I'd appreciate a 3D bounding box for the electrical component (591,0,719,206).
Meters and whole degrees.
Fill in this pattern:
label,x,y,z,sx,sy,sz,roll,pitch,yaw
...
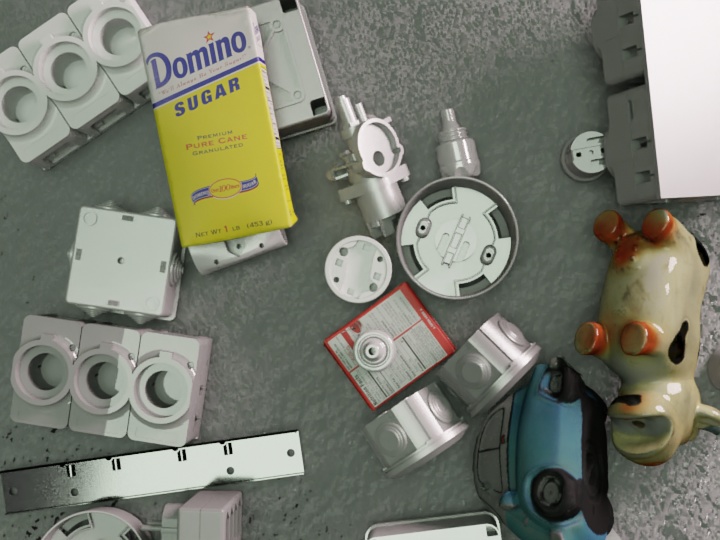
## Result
label,x,y,z,sx,sy,sz,roll,pitch,yaw
electrical component,0.252,-0.148,0.861,0.105,0.060,0.186,-4,88,-26

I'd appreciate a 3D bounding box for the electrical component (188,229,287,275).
label,x,y,z,sx,sy,sz,roll,pitch,yaw
electrical component,-0.111,-0.045,0.914,0.077,0.043,0.079,-20,88,3

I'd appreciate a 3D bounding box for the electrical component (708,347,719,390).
label,x,y,z,sx,sy,sz,roll,pitch,yaw
electrical component,0.312,0.082,0.872,0.044,0.065,0.044,0,89,4

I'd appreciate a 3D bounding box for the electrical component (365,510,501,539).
label,x,y,z,sx,sy,sz,roll,pitch,yaw
electrical component,0.063,0.246,0.889,0.113,0.057,0.078,-8,88,4

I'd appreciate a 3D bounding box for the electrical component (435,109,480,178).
label,x,y,z,sx,sy,sz,roll,pitch,yaw
electrical component,0.080,-0.105,0.907,0.035,0.035,0.061,-13,85,4

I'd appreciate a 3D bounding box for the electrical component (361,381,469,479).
label,x,y,z,sx,sy,sz,roll,pitch,yaw
electrical component,0.045,0.132,0.882,0.080,0.080,0.051,-33,82,3

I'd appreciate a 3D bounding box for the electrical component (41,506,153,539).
label,x,y,z,sx,sy,sz,roll,pitch,yaw
electrical component,-0.222,0.250,0.904,0.099,0.064,0.099,0,89,4

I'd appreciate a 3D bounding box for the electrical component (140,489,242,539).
label,x,y,z,sx,sy,sz,roll,pitch,yaw
electrical component,-0.142,0.212,0.890,0.076,0.083,0.047,1,89,4

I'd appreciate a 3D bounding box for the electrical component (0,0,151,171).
label,x,y,z,sx,sy,sz,roll,pitch,yaw
electrical component,-0.241,-0.165,0.916,0.150,0.062,0.089,-34,87,3

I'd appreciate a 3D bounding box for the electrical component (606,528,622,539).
label,x,y,z,sx,sy,sz,roll,pitch,yaw
electrical component,0.244,0.261,0.879,0.074,0.052,0.138,-38,87,2

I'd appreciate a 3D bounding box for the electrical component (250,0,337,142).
label,x,y,z,sx,sy,sz,roll,pitch,yaw
electrical component,-0.087,-0.162,0.908,0.109,0.056,0.108,-17,88,3

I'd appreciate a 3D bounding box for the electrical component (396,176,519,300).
label,x,y,z,sx,sy,sz,roll,pitch,yaw
electrical component,0.080,-0.025,0.890,0.099,0.064,0.099,0,88,4

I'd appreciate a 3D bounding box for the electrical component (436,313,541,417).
label,x,y,z,sx,sy,sz,roll,pitch,yaw
electrical component,0.105,0.078,0.879,0.051,0.080,0.080,45,92,9

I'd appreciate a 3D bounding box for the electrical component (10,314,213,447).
label,x,y,z,sx,sy,sz,roll,pitch,yaw
electrical component,-0.209,0.092,0.908,0.150,0.062,0.089,8,89,4

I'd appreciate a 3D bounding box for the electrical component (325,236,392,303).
label,x,y,z,sx,sy,sz,roll,pitch,yaw
electrical component,0.000,0.000,0.903,0.055,0.047,0.055,0,89,4

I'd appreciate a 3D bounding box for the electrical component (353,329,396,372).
label,x,y,z,sx,sy,sz,roll,pitch,yaw
electrical component,0.011,0.065,0.863,0.035,0.061,0.035,0,86,3

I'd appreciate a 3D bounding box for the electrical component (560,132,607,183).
label,x,y,z,sx,sy,sz,roll,pitch,yaw
electrical component,0.189,-0.095,0.893,0.040,0.046,0.040,0,89,4

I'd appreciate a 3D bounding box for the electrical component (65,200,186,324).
label,x,y,z,sx,sy,sz,roll,pitch,yaw
electrical component,-0.198,-0.007,0.915,0.100,0.048,0.099,8,87,1
